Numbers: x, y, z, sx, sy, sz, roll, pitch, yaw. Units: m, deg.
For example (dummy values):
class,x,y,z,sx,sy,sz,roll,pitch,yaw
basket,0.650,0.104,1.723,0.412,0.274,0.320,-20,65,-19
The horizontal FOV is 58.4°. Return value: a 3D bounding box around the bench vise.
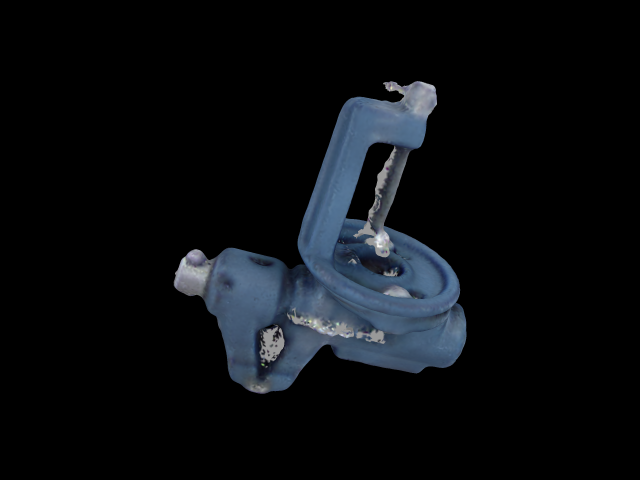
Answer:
class,x,y,z,sx,sy,sz,roll,pitch,yaw
bench vise,0.008,0.007,0.390,0.208,0.220,0.121,-10,29,-18
